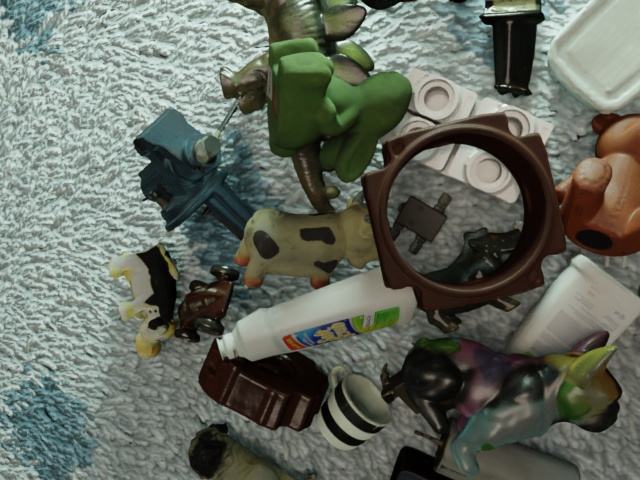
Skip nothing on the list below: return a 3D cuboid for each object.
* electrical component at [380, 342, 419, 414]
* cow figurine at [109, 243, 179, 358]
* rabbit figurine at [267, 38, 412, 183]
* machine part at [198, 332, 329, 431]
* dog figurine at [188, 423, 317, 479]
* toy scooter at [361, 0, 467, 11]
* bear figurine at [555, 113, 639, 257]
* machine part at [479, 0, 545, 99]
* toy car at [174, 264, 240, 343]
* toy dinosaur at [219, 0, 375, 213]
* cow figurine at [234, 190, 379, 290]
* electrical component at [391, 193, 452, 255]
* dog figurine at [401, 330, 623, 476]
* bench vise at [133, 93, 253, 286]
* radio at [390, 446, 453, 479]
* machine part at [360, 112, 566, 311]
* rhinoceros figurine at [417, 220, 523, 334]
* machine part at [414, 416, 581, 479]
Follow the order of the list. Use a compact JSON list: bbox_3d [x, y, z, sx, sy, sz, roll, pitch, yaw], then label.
[{"bbox_3d":[0.132,0.191,0.742,0.102,0.045,0.078,-43,112,17],"label":"electrical component"},{"bbox_3d":[-0.251,0.093,0.821,0.098,0.068,0.167,-15,92,9],"label":"cow figurine"},{"bbox_3d":[0.028,-0.150,0.633,0.170,0.121,0.158,-3,115,-14],"label":"rabbit figurine"},{"bbox_3d":[-0.072,0.185,0.730,0.179,0.179,0.056,25,98,11],"label":"machine part"},{"bbox_3d":[-0.118,0.385,0.805,0.191,0.121,0.172,18,96,27],"label":"dog figurine"},{"bbox_3d":[0.102,-0.353,0.663,0.184,0.075,0.135,-12,70,-24],"label":"toy scooter"},{"bbox_3d":[0.343,-0.081,0.588,0.120,0.131,0.196,30,71,15],"label":"bear figurine"},{"bbox_3d":[0.243,-0.249,0.676,0.084,0.039,0.138,-2,93,6],"label":"machine part"},{"bbox_3d":[-0.162,0.089,0.737,0.053,0.202,0.089,23,69,-17],"label":"toy car"},{"bbox_3d":[-0.029,-0.223,0.715,0.199,0.105,0.470,-3,105,11],"label":"toy dinosaur"},{"bbox_3d":[-0.001,-0.002,0.692,0.195,0.086,0.127,5,123,-23],"label":"cow figurine"},{"bbox_3d":[0.135,-0.030,0.730,0.063,0.021,0.094,34,103,10],"label":"electrical component"},{"bbox_3d":[0.228,0.156,0.625,0.219,0.108,0.191,-40,77,17],"label":"dog figurine"},{"bbox_3d":[-0.147,-0.060,0.735,0.240,0.129,0.224,46,138,-18],"label":"bench vise"},{"bbox_3d":[0.140,0.421,0.745,0.131,0.073,0.229,18,101,11],"label":"radio"},{"bbox_3d":[0.158,-0.031,0.607,0.202,0.087,0.201,-12,90,5],"label":"machine part"},{"bbox_3d":[0.210,0.044,0.696,0.190,0.073,0.112,-33,77,16],"label":"rhinoceros figurine"},{"bbox_3d":[0.241,0.298,0.704,0.243,0.079,0.079,17,99,13],"label":"machine part"}]
